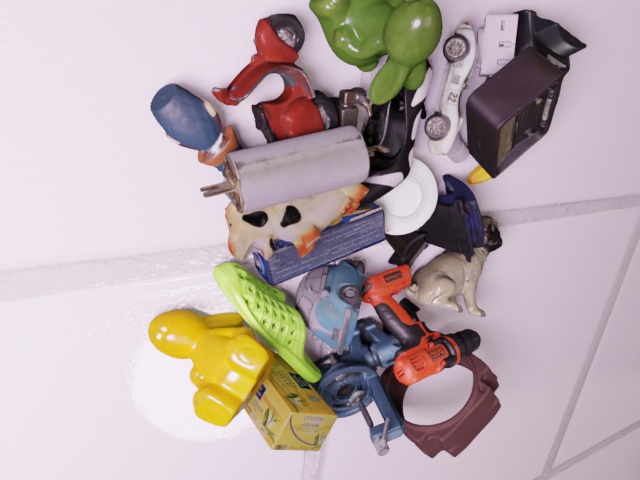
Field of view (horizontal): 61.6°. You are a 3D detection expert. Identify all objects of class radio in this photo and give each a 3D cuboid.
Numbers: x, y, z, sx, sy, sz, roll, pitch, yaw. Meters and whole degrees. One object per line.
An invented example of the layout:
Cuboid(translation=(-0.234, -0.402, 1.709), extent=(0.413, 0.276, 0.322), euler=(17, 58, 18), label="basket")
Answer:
Cuboid(translation=(0.305, -0.195, 0.857), extent=(0.131, 0.073, 0.229), euler=(-40, 161, 5), label="radio")

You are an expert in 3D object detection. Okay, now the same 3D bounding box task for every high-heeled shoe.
Cuboid(translation=(0.087, -0.164, 0.783), extent=(0.249, 0.086, 0.145), euler=(-53, 141, -16), label="high-heeled shoe")

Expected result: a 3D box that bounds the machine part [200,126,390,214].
Cuboid(translation=(-0.029, -0.089, 0.668), extent=(0.243, 0.079, 0.079), euler=(-17, 122, -17), label="machine part")

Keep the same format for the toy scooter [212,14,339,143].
Cuboid(translation=(-0.060, -0.178, 0.683), extent=(0.135, 0.075, 0.183), euler=(-36, 125, -16), label="toy scooter")

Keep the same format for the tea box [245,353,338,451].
Cuboid(translation=(-0.064, 0.243, 0.831), extent=(0.098, 0.170, 0.068), euler=(20, 100, -42), label="tea box")

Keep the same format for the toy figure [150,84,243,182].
Cuboid(translation=(-0.138, -0.127, 0.664), extent=(0.154, 0.064, 0.058), euler=(42, 49, -46), label="toy figure")

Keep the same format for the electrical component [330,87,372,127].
Cuboid(translation=(0.037, -0.163, 0.754), extent=(0.045, 0.078, 0.102), euler=(-9, 116, -23), label="electrical component")

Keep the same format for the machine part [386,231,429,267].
Cuboid(translation=(0.141, -0.001, 0.941), extent=(0.084, 0.039, 0.138), euler=(-44, 132, -2), label="machine part")

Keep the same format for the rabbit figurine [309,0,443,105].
Cuboid(translation=(0.081, -0.254, 0.679), extent=(0.121, 0.170, 0.158), euler=(-27, 125, -21), label="rabbit figurine")

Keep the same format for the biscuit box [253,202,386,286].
Cuboid(translation=(-0.002, -0.002, 0.810), extent=(0.203, 0.059, 0.062), euler=(-21, 124, -19), label="biscuit box")

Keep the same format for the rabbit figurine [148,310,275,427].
Cuboid(translation=(-0.150, 0.147, 0.747), extent=(0.121, 0.173, 0.162), euler=(-64, 175, 11), label="rabbit figurine")

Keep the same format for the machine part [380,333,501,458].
Cuboid(translation=(0.225, 0.295, 1.042), extent=(0.201, 0.201, 0.087), euler=(-42, 128, -10), label="machine part")

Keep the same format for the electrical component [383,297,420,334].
Cuboid(translation=(0.163, 0.180, 1.041), extent=(0.075, 0.048, 0.119), euler=(-33, 128, -17), label="electrical component")

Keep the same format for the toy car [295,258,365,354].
Cuboid(translation=(0.013, 0.091, 0.846), extent=(0.103, 0.162, 0.109), euler=(12, 126, 0), label="toy car")

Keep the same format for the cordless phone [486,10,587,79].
Cuboid(translation=(0.353, -0.285, 0.932), extent=(0.146, 0.089, 0.184), euler=(9, 119, -39), label="cordless phone")

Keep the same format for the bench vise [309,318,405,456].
Cuboid(translation=(0.084, 0.249, 0.908), extent=(0.224, 0.241, 0.128), euler=(-13, 124, -12), label="bench vise")

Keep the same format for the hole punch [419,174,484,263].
Cuboid(translation=(0.240, -0.043, 0.943), extent=(0.092, 0.116, 0.142), euler=(-38, 130, -24), label="hole punch")

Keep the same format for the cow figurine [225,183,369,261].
Cuboid(translation=(-0.044, -0.042, 0.731), extent=(0.195, 0.127, 0.085), euler=(-40, 170, -18), label="cow figurine")

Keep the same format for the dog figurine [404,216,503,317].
Cuboid(translation=(0.249, 0.035, 1.010), extent=(0.172, 0.121, 0.190), euler=(12, 89, -38), label="dog figurine")

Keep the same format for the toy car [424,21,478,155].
Cuboid(translation=(0.205, -0.231, 0.832), extent=(0.073, 0.056, 0.201), euler=(-39, 143, -69), label="toy car")
